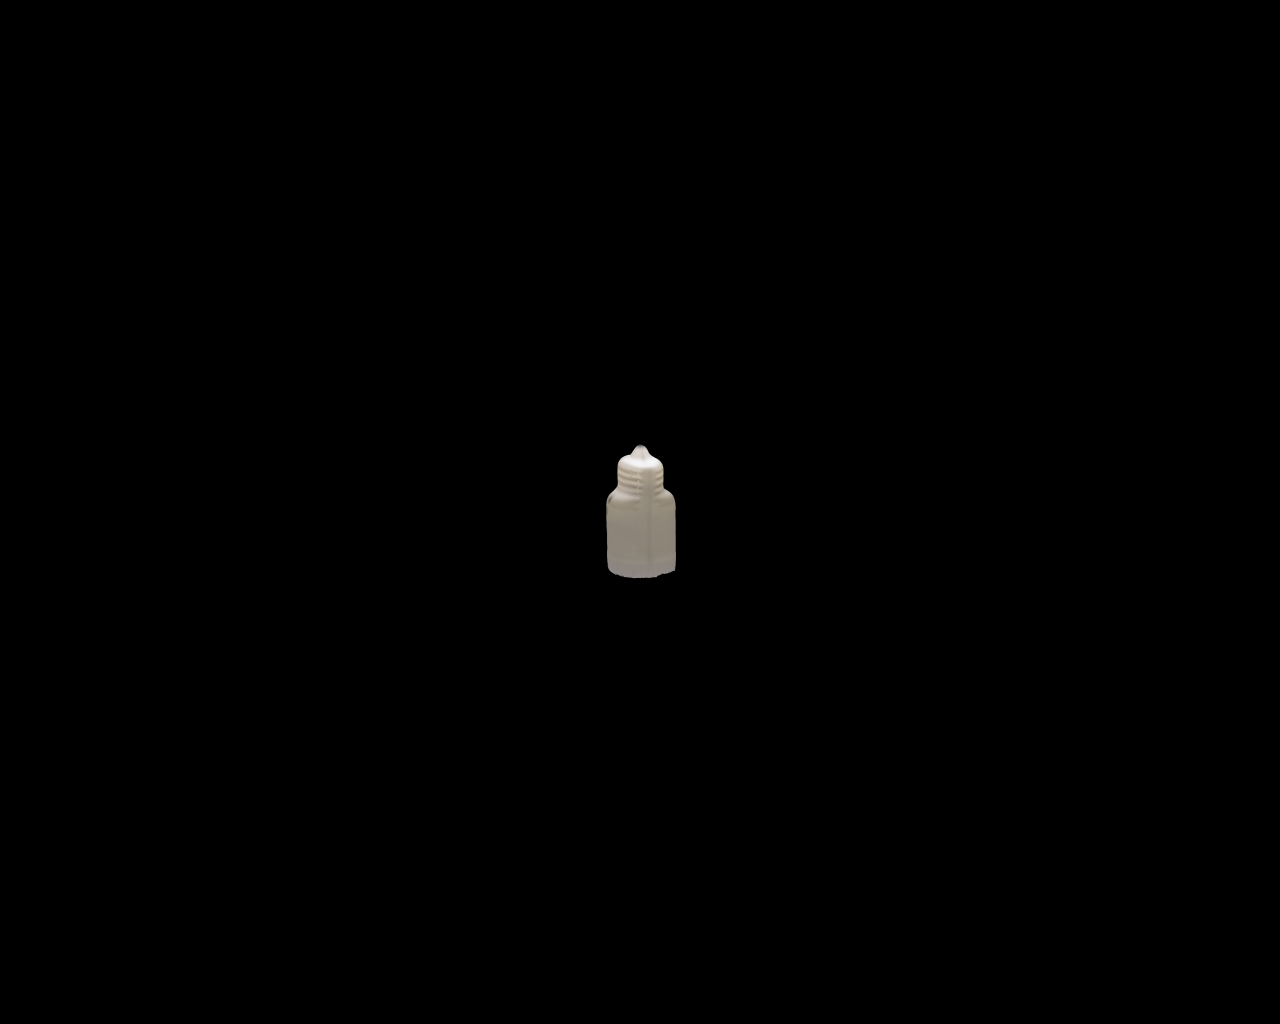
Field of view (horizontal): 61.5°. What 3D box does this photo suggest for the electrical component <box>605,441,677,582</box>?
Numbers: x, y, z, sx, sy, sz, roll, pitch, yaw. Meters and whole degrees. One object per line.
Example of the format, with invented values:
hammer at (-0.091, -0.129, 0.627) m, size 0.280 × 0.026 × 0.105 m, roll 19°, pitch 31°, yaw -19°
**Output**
electrical component at (0.001, -0.003, 0.650) m, size 0.043 × 0.080 × 0.043 m, roll 0°, pitch 15°, yaw 0°
